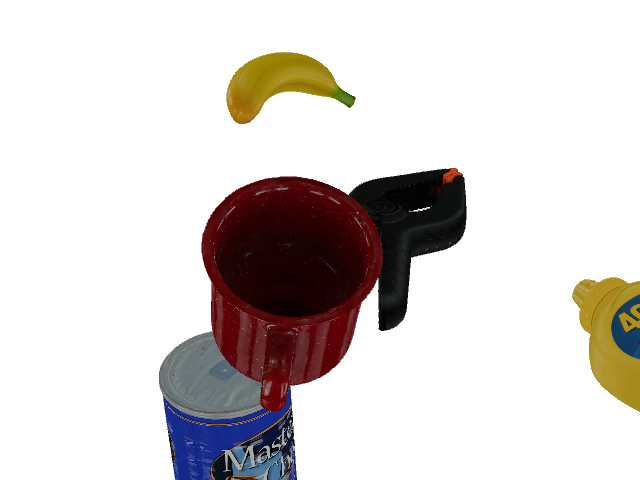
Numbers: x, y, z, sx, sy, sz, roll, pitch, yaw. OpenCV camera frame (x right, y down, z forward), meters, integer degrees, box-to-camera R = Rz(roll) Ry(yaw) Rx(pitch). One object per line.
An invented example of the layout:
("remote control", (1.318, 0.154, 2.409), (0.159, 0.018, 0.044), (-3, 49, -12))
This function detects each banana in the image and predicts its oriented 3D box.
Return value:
("banana", (-0.037, -0.144, 0.981), (0.070, 0.037, 0.197), (37, 29, 20))

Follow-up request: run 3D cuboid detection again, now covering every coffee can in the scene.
("coffee can", (-0.072, 0.158, 0.863), (0.103, 0.140, 0.103), (-2, 32, 1))

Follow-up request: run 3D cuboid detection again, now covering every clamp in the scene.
("clamp", (0.033, -0.010, 0.778), (0.165, 0.036, 0.209), (19, 33, 28))

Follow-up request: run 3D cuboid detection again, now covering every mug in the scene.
("mug", (-0.018, 0.036, 0.571), (0.093, 0.117, 0.081), (5, -35, -3))

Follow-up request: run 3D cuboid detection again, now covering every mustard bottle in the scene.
("mustard bottle", (0.218, 0.072, 0.633), (0.096, 0.058, 0.192), (-20, 32, -20))
